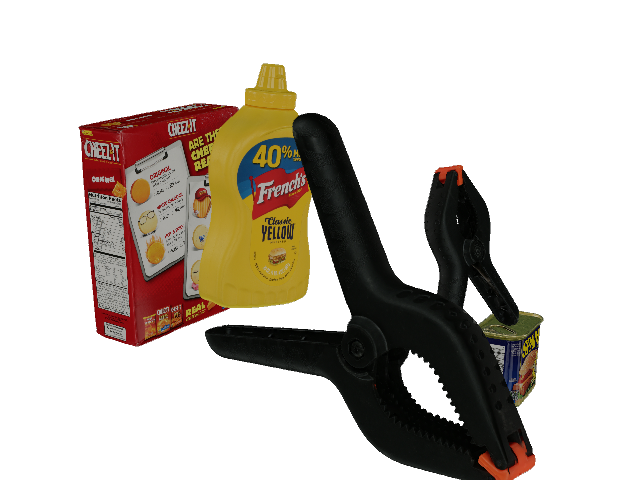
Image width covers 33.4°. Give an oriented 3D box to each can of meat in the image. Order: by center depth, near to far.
[{"bbox_3d":[0.209,0.131,1.192,0.058,0.084,0.101,8,13,25],"label":"can of meat"}]

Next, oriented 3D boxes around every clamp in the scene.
[{"bbox_3d":[0.029,0.042,0.557,0.210,0.165,0.036,35,32,31],"label":"clamp"},{"bbox_3d":[0.128,0.019,0.990,0.039,0.171,0.120,-11,11,40],"label":"clamp"}]

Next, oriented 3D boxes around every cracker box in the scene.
[{"bbox_3d":[-0.155,-0.021,1.075,0.072,0.214,0.163,10,19,36],"label":"cracker box"}]

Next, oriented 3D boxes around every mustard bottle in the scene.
[{"bbox_3d":[-0.046,-0.045,0.857,0.096,0.192,0.058,-4,14,-40],"label":"mustard bottle"}]
